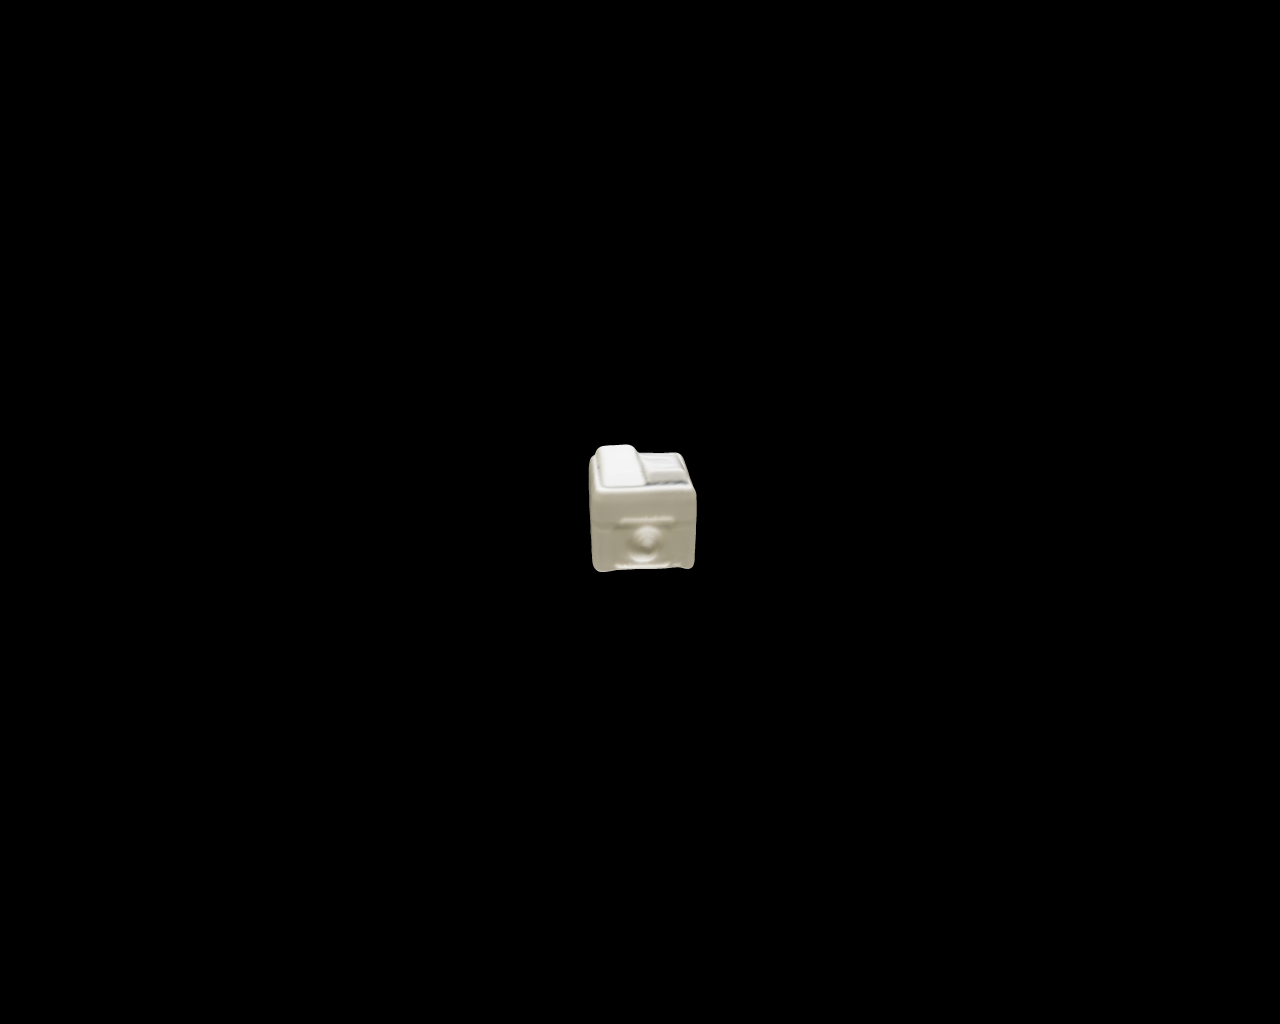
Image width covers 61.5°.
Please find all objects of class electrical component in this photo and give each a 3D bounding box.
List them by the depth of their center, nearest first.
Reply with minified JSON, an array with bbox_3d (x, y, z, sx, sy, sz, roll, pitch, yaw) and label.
[{"bbox_3d":[0.001,-0.003,0.650,0.062,0.061,0.096,-1,20,-3],"label":"electrical component"}]
